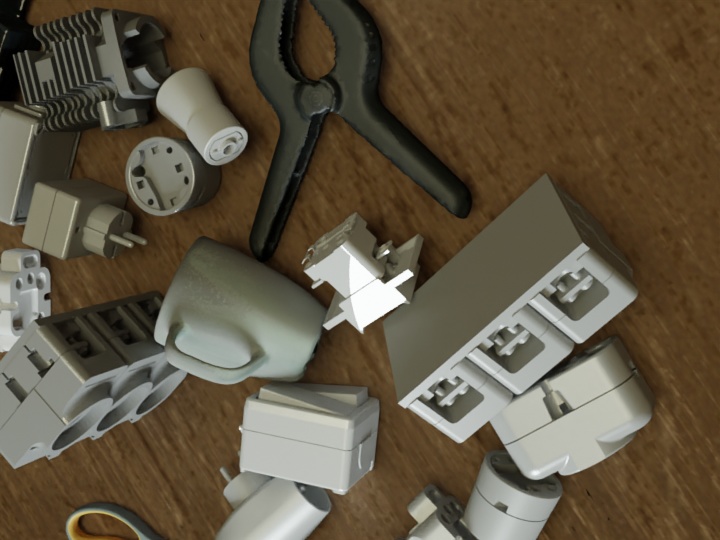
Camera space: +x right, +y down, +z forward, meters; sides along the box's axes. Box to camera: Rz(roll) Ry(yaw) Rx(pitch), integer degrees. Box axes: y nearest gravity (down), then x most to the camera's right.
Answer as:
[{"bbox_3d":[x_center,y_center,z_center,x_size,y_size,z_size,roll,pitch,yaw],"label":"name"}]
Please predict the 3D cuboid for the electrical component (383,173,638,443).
[{"bbox_3d":[0.092,0.027,0.678,0.062,0.089,0.150,37,111,-25],"label":"electrical component"}]

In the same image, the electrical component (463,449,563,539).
[{"bbox_3d":[0.100,0.155,0.716,0.055,0.055,0.047,26,108,15],"label":"electrical component"}]

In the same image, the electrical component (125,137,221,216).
[{"bbox_3d":[-0.132,-0.068,0.773,0.055,0.047,0.055,3,98,19],"label":"electrical component"}]

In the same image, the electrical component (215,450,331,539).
[{"bbox_3d":[-0.073,0.169,0.784,0.077,0.043,0.079,-43,68,11],"label":"electrical component"}]

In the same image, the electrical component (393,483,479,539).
[{"bbox_3d":[0.054,0.196,0.737,0.078,0.058,0.057,46,106,9],"label":"electrical component"}]

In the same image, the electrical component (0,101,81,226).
[{"bbox_3d":[-0.256,-0.088,0.807,0.061,0.062,0.096,21,104,16],"label":"electrical component"}]

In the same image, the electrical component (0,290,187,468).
[{"bbox_3d":[-0.187,0.075,0.756,0.061,0.150,0.089,46,109,10],"label":"electrical component"}]

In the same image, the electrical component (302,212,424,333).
[{"bbox_3d":[0.000,0.000,0.721,0.081,0.042,0.064,-34,113,32],"label":"electrical component"}]

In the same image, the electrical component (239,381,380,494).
[{"bbox_3d":[-0.040,0.110,0.756,0.096,0.062,0.061,9,100,18],"label":"electrical component"}]

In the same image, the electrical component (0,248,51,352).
[{"bbox_3d":[-0.280,0.022,0.833,0.057,0.058,0.078,5,99,16],"label":"electrical component"}]

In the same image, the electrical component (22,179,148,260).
[{"bbox_3d":[-0.193,-0.032,0.790,0.077,0.066,0.047,22,104,16],"label":"electrical component"}]

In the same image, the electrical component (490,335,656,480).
[{"bbox_3d":[0.139,0.092,0.694,0.095,0.054,0.059,-32,86,20],"label":"electrical component"}]

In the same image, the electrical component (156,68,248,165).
[{"bbox_3d":[-0.108,-0.105,0.751,0.044,0.044,0.065,-49,61,18],"label":"electrical component"}]
